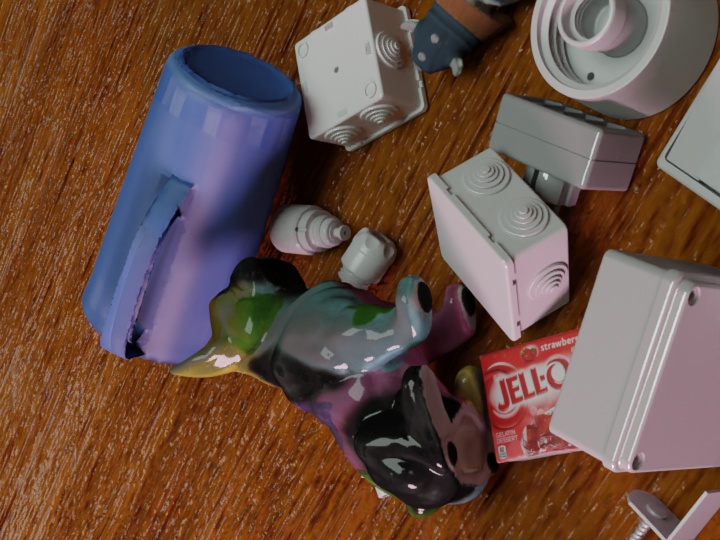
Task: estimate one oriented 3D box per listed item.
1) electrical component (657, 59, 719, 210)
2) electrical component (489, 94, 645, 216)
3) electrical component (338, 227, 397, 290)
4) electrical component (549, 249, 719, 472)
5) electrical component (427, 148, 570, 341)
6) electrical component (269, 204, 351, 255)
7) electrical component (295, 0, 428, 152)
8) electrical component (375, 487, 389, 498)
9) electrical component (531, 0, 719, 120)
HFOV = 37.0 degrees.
[{"bbox_3d":[0.217,-0.079,0.584,0.061,0.061,0.096,46,118,39],"label":"electrical component"},{"bbox_3d":[0.125,-0.064,0.688,0.083,0.047,0.075,32,114,43],"label":"electrical component"},{"bbox_3d":[0.000,0.000,0.816,0.035,0.035,0.061,47,110,38],"label":"electrical component"},{"bbox_3d":[0.169,0.050,0.588,0.056,0.109,0.108,27,105,47],"label":"electrical component"},{"bbox_3d":[0.091,-0.018,0.688,0.048,0.099,0.099,-30,54,-10],"label":"electrical component"},{"bbox_3d":[-0.038,-0.032,0.859,0.078,0.040,0.040,7,91,46],"label":"electrical component"},{"bbox_3d":[-0.002,-0.150,0.827,0.100,0.048,0.099,-24,69,42],"label":"electrical component"},{"bbox_3d":[0.010,0.138,0.797,0.035,0.035,0.061,-38,62,37],"label":"electrical component"},{"bbox_3d":[0.154,-0.150,0.657,0.108,0.060,0.108,-6,82,46],"label":"electrical component"}]
